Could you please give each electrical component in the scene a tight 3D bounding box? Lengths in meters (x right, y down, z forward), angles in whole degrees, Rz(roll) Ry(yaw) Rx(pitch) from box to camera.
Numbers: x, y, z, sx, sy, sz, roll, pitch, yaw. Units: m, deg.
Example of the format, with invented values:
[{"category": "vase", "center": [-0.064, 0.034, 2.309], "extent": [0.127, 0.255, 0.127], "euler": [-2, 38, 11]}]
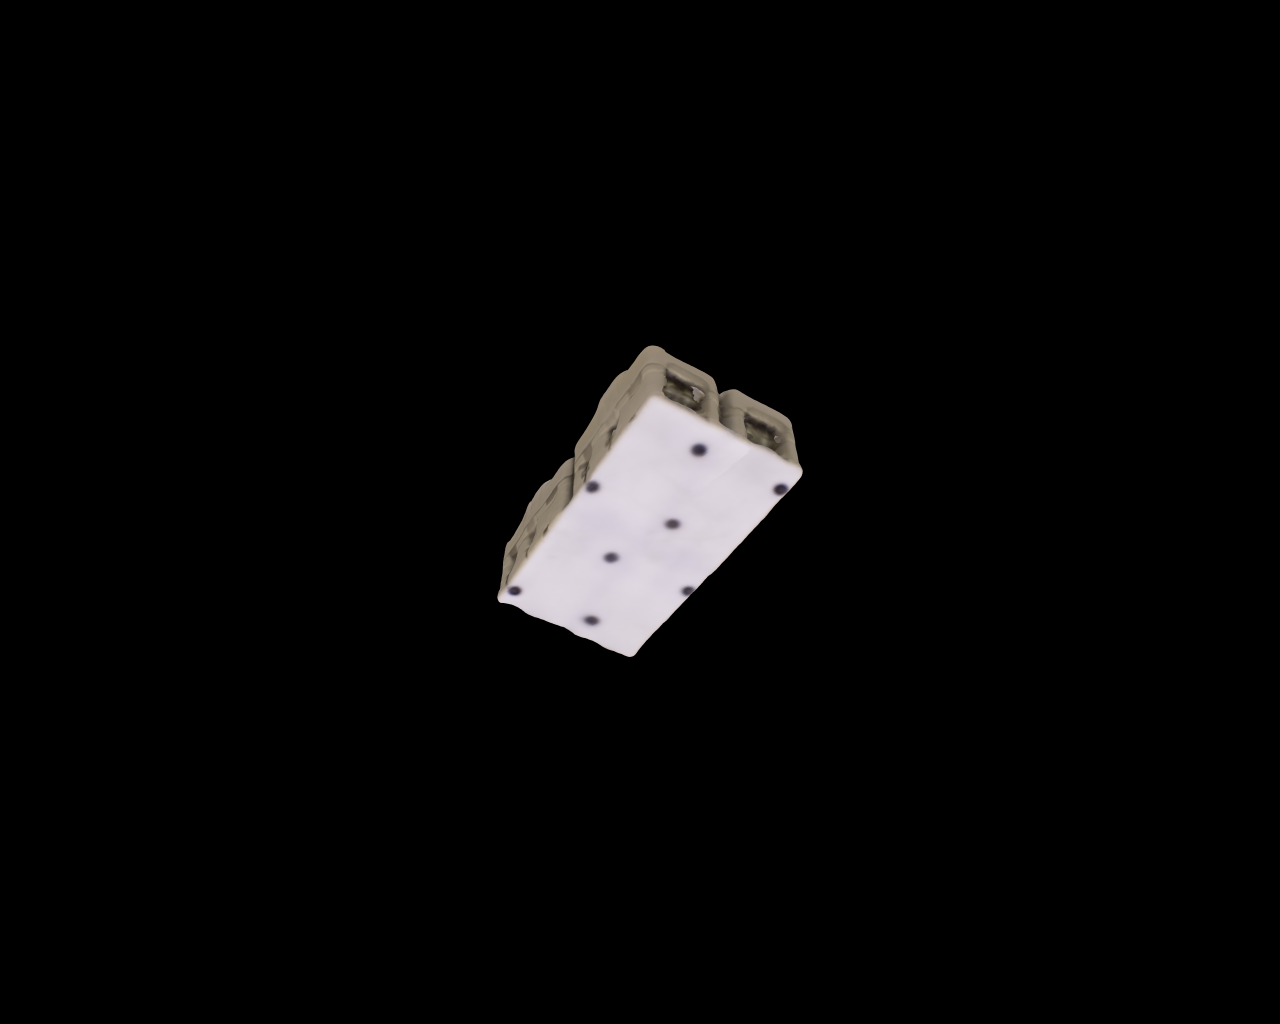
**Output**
[{"category": "electrical component", "center": [0.001, -0.003, 0.650], "extent": [0.105, 0.060, 0.186], "euler": [25, -54, -20]}]
